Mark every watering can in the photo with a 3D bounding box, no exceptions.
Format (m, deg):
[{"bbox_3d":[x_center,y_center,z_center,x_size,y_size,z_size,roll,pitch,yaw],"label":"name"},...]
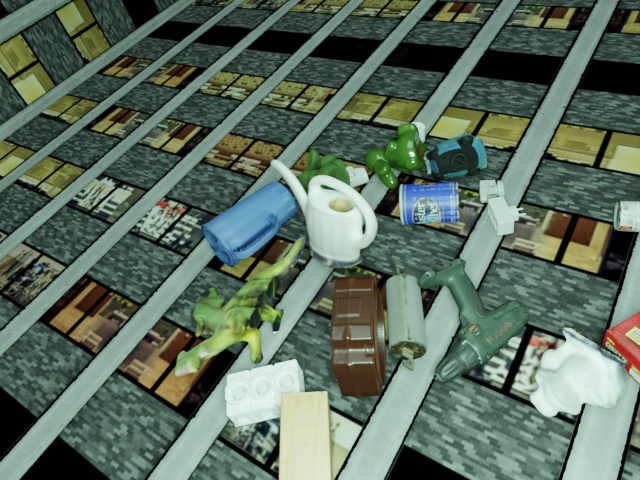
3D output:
[{"bbox_3d":[0.004,-0.063,1.259,0.105,0.219,0.351,-27,41,-36],"label":"watering can"}]

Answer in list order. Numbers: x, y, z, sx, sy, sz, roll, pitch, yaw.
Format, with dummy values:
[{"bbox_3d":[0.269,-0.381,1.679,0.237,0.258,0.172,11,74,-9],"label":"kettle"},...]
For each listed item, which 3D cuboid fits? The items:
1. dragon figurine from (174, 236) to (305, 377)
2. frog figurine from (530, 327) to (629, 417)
[{"bbox_3d":[-0.201,0.147,1.205,0.243,0.119,0.419,3,47,30],"label":"dragon figurine"},{"bbox_3d":[0.458,0.253,0.920,0.139,0.122,0.158,33,99,29],"label":"frog figurine"}]
